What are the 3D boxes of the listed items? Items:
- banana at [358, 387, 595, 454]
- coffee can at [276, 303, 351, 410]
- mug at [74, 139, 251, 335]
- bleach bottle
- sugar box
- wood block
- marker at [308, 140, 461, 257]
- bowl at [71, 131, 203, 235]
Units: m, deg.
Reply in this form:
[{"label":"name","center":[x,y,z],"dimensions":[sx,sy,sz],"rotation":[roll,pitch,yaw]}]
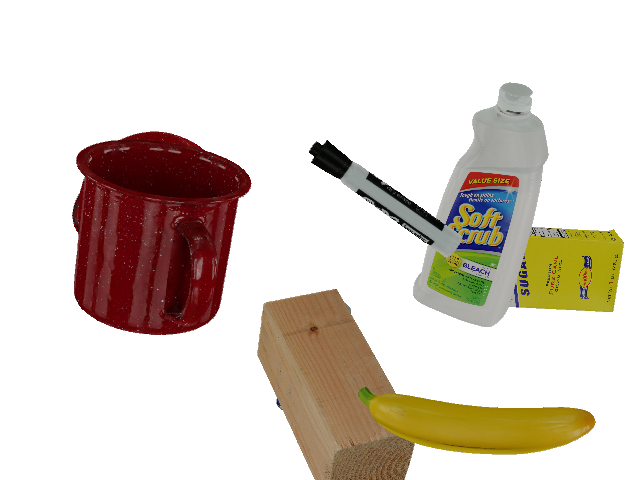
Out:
[{"label":"banana","center":[0.126,0.146,0.869],"dimensions":[0.198,0.037,0.069],"rotation":[7,28,7]},{"label":"coffee can","center":[-0.010,0.160,1.481],"dimensions":[0.103,0.140,0.103],"rotation":[1,17,0]},{"label":"mug","center":[-0.083,0.003,0.570],"dimensions":[0.093,0.081,0.117],"rotation":[-3,25,-32]},{"label":"bleach bottle","center":[0.160,-0.038,1.046],"dimensions":[0.103,0.251,0.068],"rotation":[22,37,21]},{"label":"sugar box","center":[0.260,0.033,1.258],"dimensions":[0.176,0.093,0.048],"rotation":[1,20,-2]},{"label":"wood block","center":[0.012,0.158,1.120],"dimensions":[0.090,0.090,0.206],"rotation":[-10,44,-20]},{"label":"marker","center":[0.044,-0.030,0.732],"dimensions":[0.121,0.020,0.020],"rotation":[35,-5,-7]},{"label":"bowl","center":[-0.165,-0.056,1.028],"dimensions":[0.162,0.055,0.162],"rotation":[-4,42,3]}]
